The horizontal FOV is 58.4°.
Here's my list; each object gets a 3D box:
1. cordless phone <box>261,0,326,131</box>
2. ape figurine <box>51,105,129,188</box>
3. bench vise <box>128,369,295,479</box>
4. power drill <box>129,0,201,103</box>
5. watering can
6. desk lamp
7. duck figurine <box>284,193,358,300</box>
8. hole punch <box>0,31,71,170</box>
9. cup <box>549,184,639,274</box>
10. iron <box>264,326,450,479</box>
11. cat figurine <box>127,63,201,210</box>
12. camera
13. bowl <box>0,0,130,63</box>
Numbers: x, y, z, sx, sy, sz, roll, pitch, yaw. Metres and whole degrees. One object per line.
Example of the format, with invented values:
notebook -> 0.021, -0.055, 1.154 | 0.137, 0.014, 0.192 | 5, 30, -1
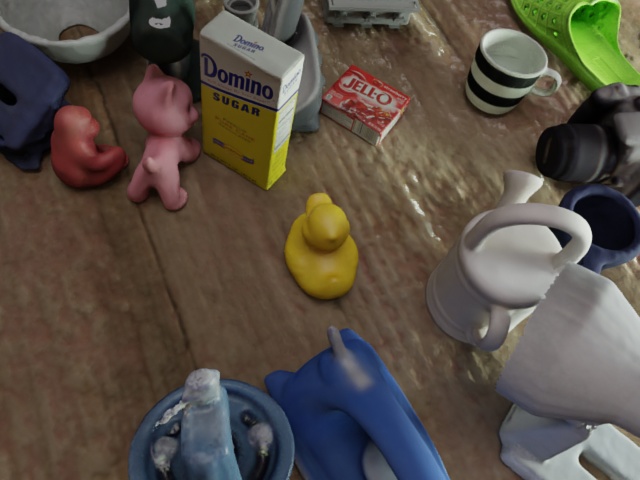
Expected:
cordless phone -> -0.038, -0.217, 0.630 | 0.094, 0.185, 0.147 | -6, 64, -11
ape figurine -> -0.246, -0.102, 0.592 | 0.076, 0.092, 0.077 | -35, 72, -23
bench vise -> -0.061, 0.180, 0.399 | 0.122, 0.220, 0.207 | -22, 67, -18
power drill -> -0.164, -0.259, 0.620 | 0.076, 0.208, 0.229 | -3, 63, -9
watering can -> 0.173, 0.014, 0.535 | 0.101, 0.194, 0.173 | -2, 63, -9
desk lamp -> 0.229, 0.137, 0.468 | 0.203, 0.213, 0.118 | 38, 64, 12
duck figurine -> 0.005, 0.002, 0.578 | 0.077, 0.086, 0.104 | -8, 64, -12
hole punch -> -0.320, -0.146, 0.605 | 0.108, 0.091, 0.101 | 37, 64, 11
cup -> 0.276, 0.012, 0.608 | 0.091, 0.095, 0.118 | 23, 62, 4
iron -> 0.062, 0.185, 0.459 | 0.119, 0.141, 0.258 | -29, 70, -21
cat figurine -> -0.165, -0.114, 0.596 | 0.067, 0.118, 0.128 | 8, 62, -4
camera -> 0.335, -0.122, 0.684 | 0.137, 0.101, 0.143 | 1, 62, -8
bowl -> -0.294, -0.266, 0.681 | 0.167, 0.075, 0.167 | 4, 62, -6
